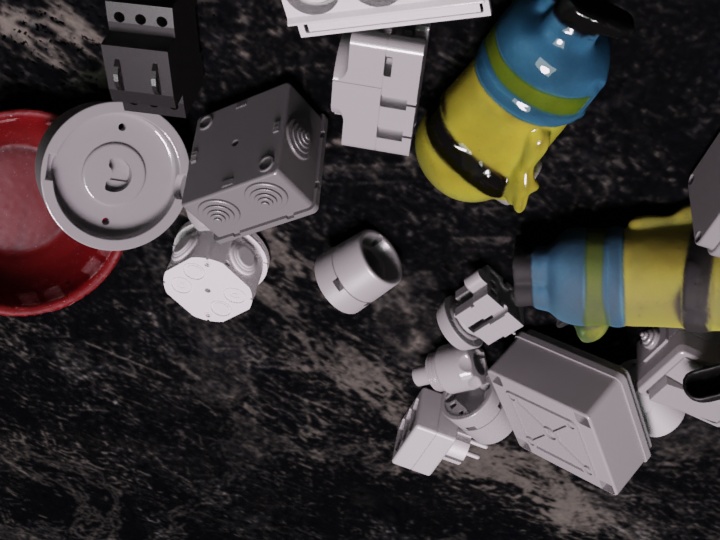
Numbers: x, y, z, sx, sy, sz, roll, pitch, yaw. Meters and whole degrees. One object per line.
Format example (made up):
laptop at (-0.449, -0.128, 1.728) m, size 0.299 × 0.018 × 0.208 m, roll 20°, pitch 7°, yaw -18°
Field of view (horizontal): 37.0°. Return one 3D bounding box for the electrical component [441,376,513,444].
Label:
electrical component at (0.106, 0.120, 0.940) m, size 0.055 × 0.055 × 0.047 m, roll -22°, pitch 129°, yaw 31°

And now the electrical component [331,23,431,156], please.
electrical component at (0.013, -0.128, 0.719) m, size 0.056 × 0.050 × 0.089 m, roll 10°, pitch 136°, yaw 4°

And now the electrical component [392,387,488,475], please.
electrical component at (0.079, 0.154, 0.986) m, size 0.077 × 0.047 × 0.065 m, roll 21°, pitch 135°, yaw -6°

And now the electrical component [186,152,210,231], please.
electrical component at (-0.117, -0.063, 0.822) m, size 0.043 × 0.043 × 0.062 m, roll 0°, pitch 133°, yaw 14°

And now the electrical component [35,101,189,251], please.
electrical component at (-0.186, -0.073, 0.792) m, size 0.108 × 0.108 × 0.060 m, roll 48°, pitch 170°, yaw -29°

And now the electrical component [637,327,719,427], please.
electrical component at (0.264, 0.076, 0.851) m, size 0.096 × 0.061 × 0.061 m, roll 24°, pitch 135°, yaw -10°

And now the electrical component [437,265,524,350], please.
electrical component at (0.096, 0.034, 0.864) m, size 0.055 × 0.048 × 0.066 m, roll -35°, pitch 118°, yaw 30°

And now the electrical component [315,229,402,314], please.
electrical component at (0.000, 0.000, 0.848) m, size 0.047 × 0.055 × 0.055 m, roll -32°, pitch 119°, yaw 33°

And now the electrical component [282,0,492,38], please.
electrical component at (0.014, -0.189, 0.649) m, size 0.121 × 0.063 × 0.078 m, roll -3°, pitch 133°, yaw 17°

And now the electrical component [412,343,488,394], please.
electrical component at (0.075, 0.085, 0.921) m, size 0.062 × 0.043 × 0.043 m, roll -17°, pitch 128°, yaw 30°

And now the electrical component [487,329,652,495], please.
electrical component at (0.173, 0.116, 0.883) m, size 0.109 × 0.056 × 0.108 m, roll 23°, pitch 150°, yaw 44°

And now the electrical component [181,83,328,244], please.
electrical component at (-0.075, -0.076, 0.760) m, size 0.100 × 0.099 × 0.048 m, roll -16°, pitch 141°, yaw 28°

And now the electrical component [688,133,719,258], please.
electrical component at (0.266, -0.065, 0.698) m, size 0.057 × 0.078 × 0.113 m, roll 16°, pitch 136°, yaw -6°

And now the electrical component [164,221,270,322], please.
electrical component at (-0.118, -0.001, 0.879) m, size 0.080 × 0.051 × 0.080 m, roll 7°, pitch 135°, yaw 7°

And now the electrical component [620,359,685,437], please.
electrical component at (0.239, 0.107, 0.900) m, size 0.045 × 0.045 × 0.055 m, roll -28°, pitch 121°, yaw 35°
